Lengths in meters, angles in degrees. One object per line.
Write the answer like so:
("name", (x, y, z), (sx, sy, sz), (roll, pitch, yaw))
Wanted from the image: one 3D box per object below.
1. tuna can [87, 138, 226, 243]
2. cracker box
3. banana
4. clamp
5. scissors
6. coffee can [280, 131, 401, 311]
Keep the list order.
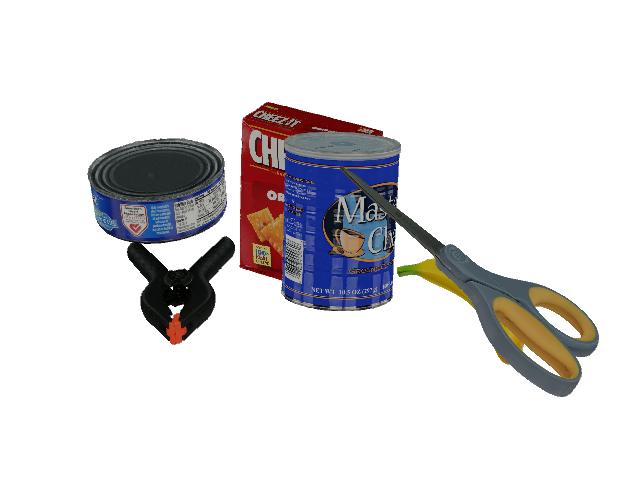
("tuna can", (-0.103, -0.032, 0.678), (0.086, 0.034, 0.086), (-2, 30, 1))
("cracker box", (-0.016, -0.046, 1.325), (0.164, 0.214, 0.072), (17, 33, 22))
("banana", (0.162, 0.065, 1.118), (0.069, 0.037, 0.198), (-35, 38, -13))
("clamp", (-0.143, 0.046, 1.155), (0.120, 0.039, 0.171), (-12, 38, -7))
("scissors", (0.101, 0.017, 0.679), (0.096, 0.016, 0.202), (-8, 49, -43))
("coffee can", (0.017, -0.019, 0.951), (0.103, 0.140, 0.103), (2, 15, -1))
